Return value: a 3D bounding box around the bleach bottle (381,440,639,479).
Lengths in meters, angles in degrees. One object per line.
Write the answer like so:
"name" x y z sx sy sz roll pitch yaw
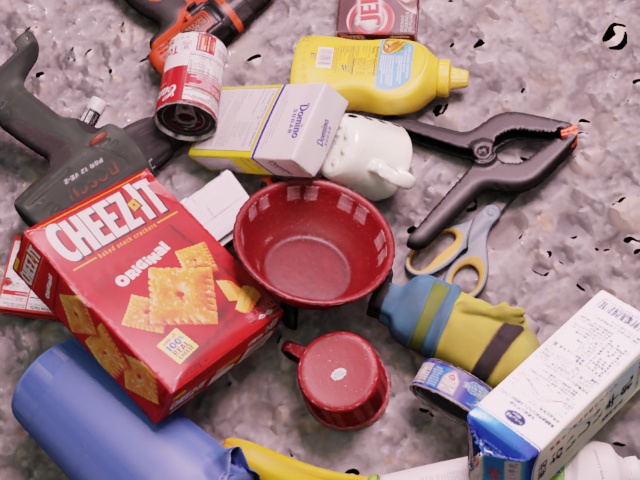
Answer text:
"bleach bottle" 0.187 0.249 1.009 0.251 0.068 0.102 -11 68 2

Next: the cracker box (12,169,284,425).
"cracker box" -0.164 0.048 1.039 0.214 0.072 0.163 45 47 12

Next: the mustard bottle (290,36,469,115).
"mustard bottle" 0.067 -0.180 1.174 0.192 0.058 0.096 3 51 9

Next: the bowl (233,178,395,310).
"bowl" -0.009 0.015 1.066 0.162 0.055 0.162 5 50 -6

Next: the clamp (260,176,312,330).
"clamp" -0.007 0.001 1.136 0.120 0.039 0.171 -18 70 -10

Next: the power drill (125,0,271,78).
"power drill" -0.161 -0.300 1.250 0.184 0.057 0.188 -40 70 -6

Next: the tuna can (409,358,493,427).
"tuna can" 0.132 0.151 1.038 0.086 0.086 0.033 28 75 16

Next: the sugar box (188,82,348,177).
"sugar box" -0.057 -0.117 1.134 0.177 0.048 0.093 9 70 45

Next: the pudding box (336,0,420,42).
"pudding box" 0.069 -0.277 1.219 0.090 0.039 0.113 3 71 9

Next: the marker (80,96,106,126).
"marker" -0.280 -0.109 1.222 0.020 0.020 0.121 21 75 14

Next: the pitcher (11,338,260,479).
"pitcher" -0.192 0.215 1.049 0.243 0.145 0.149 37 67 22

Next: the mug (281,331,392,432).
"mug" 0.012 0.132 1.063 0.117 0.081 0.093 31 78 17

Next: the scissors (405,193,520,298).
"scissors" 0.184 -0.007 1.122 0.201 0.016 0.096 -31 71 -3

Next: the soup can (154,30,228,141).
"soup can" -0.138 -0.168 1.157 0.068 0.068 0.102 1 60 8

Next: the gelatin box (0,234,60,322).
"gelatin box" -0.306 0.043 1.168 0.073 0.030 0.089 7 72 9

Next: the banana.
"banana" -0.009 0.229 1.033 0.198 0.069 0.037 2 36 38

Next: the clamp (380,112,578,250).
"clamp" 0.166 -0.092 1.136 0.210 0.036 0.164 -21 63 3
